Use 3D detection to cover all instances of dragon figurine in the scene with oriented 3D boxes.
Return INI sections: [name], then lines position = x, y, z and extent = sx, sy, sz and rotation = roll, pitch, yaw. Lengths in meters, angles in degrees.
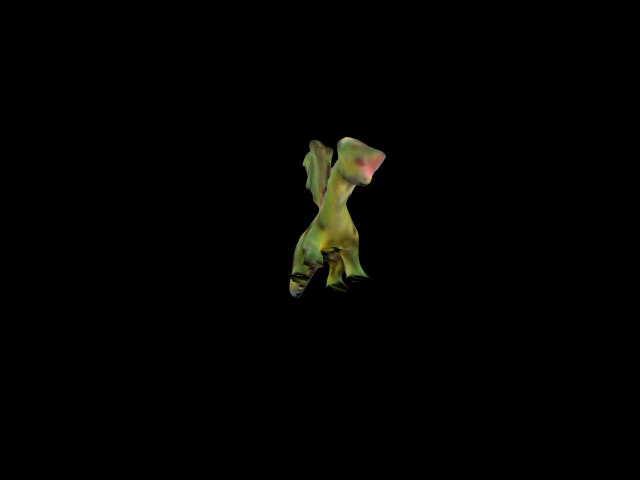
[dragon figurine]
position = 0.003, -0.043, 0.850
extent = 0.122, 0.246, 0.405
rotation = 5, -15, -19
